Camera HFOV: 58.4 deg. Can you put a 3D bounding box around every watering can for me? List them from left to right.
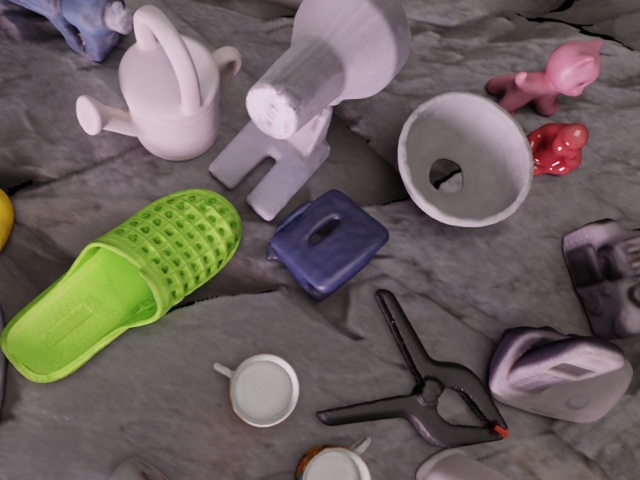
[{"bbox_3d":[-0.159,-0.156,0.590,0.101,0.194,0.173,36,74,0],"label":"watering can"}]

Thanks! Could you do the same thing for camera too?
[{"bbox_3d":[0.391,0.036,0.690,0.137,0.100,0.143,-13,79,-13],"label":"camera"}]

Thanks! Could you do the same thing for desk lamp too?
[{"bbox_3d":[-0.015,-0.145,0.603,0.118,0.213,0.203,38,74,1],"label":"desk lamp"}]

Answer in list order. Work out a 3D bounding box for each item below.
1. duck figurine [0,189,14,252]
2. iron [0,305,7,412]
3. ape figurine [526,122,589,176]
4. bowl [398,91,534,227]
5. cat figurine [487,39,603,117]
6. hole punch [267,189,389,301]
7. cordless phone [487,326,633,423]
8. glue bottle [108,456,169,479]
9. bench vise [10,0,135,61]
[{"bbox_3d":[-0.365,-0.018,0.577,0.077,0.086,0.105,33,74,-1],"label":"duck figurine"},{"bbox_3d":[-0.370,0.165,0.504,0.118,0.141,0.258,18,74,-5],"label":"iron"},{"bbox_3d":[0.297,-0.118,0.715,0.078,0.092,0.076,36,74,0],"label":"ape figurine"},{"bbox_3d":[0.165,-0.088,0.693,0.167,0.074,0.167,2,76,-9],"label":"bowl"},{"bbox_3d":[0.293,-0.208,0.722,0.128,0.117,0.067,-13,79,-13],"label":"cat figurine"},{"bbox_3d":[0.006,0.002,0.635,0.109,0.091,0.101,-40,86,-16],"label":"hole punch"},{"bbox_3d":[0.275,0.141,0.601,0.147,0.185,0.094,14,75,-6],"label":"cordless phone"},{"bbox_3d":[-0.160,0.236,0.508,0.078,0.173,0.037,37,74,0],"label":"glue bottle"},{"bbox_3d":[-0.286,-0.300,0.588,0.207,0.219,0.121,13,75,-7],"label":"bench vise"}]
